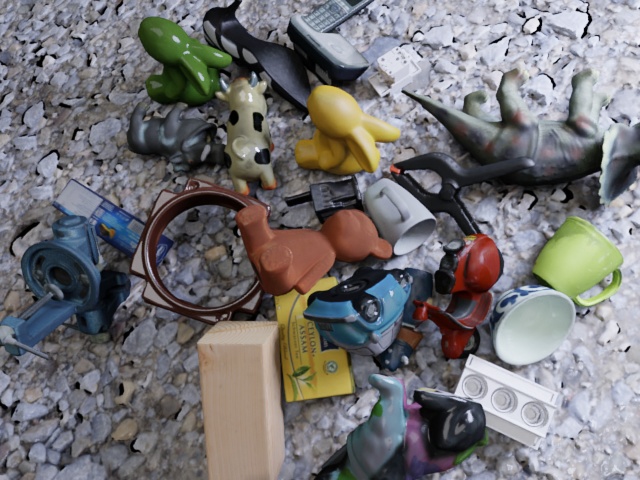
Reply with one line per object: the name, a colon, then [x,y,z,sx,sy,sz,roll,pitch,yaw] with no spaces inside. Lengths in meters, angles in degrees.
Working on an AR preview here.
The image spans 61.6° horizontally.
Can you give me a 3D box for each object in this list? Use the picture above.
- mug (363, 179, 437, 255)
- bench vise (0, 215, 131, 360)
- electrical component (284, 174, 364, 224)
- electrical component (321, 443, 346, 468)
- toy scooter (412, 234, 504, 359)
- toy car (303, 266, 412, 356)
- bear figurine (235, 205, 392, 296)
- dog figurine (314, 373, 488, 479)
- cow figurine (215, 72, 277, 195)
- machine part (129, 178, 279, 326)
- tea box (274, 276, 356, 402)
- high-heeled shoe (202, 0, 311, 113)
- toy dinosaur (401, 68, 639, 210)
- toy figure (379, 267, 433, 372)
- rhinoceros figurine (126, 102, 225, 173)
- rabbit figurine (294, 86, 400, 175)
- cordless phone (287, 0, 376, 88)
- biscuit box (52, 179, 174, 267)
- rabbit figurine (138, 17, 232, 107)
mug: [0.110,-0.045,0.813,0.081,0.109,0.107,-39,60,2]
bench vise: [-0.377,0.091,0.780,0.129,0.241,0.223,15,119,6]
electrical component: [0.007,-0.059,0.845,0.119,0.074,0.048,-14,73,1]
electrical component: [0.066,0.344,0.736,0.115,0.058,0.134,-42,73,-5]
toy scooter: [0.185,0.072,0.743,0.075,0.135,0.183,11,86,52]
toy car: [0.061,0.103,0.735,0.109,0.161,0.102,-1,109,43]
bear figurine: [-0.001,0.000,0.748,0.196,0.131,0.120,-23,55,-11]
dog figurine: [0.095,0.284,0.666,0.192,0.108,0.219,14,82,10]
cow figurine: [-0.119,-0.180,0.868,0.086,0.127,0.195,-8,50,4]
machine part: [-0.169,0.021,0.818,0.201,0.087,0.201,20,79,-4]
tea box: [-0.008,0.147,0.795,0.098,0.068,0.169,-11,73,7]
high-heeled shoe: [-0.118,-0.307,0.950,0.086,0.145,0.248,-37,98,-33]
toy dinosaur: [0.324,-0.145,0.800,0.405,0.131,0.192,0,75,16]
toy figure: [0.127,0.118,0.787,0.058,0.064,0.154,20,82,-25]
rhinoceros figurine: [-0.243,-0.171,0.918,0.190,0.073,0.112,12,76,13]
rabbit figurine: [0.031,-0.162,0.819,0.162,0.173,0.122,32,78,20]
cordless phone: [0.051,-0.357,0.917,0.184,0.088,0.147,-40,72,-7]
biscuit box: [-0.346,-0.027,0.902,0.203,0.062,0.059,30,81,15]
rabbit figurine: [-0.236,-0.293,0.899,0.159,0.170,0.121,27,82,16]
